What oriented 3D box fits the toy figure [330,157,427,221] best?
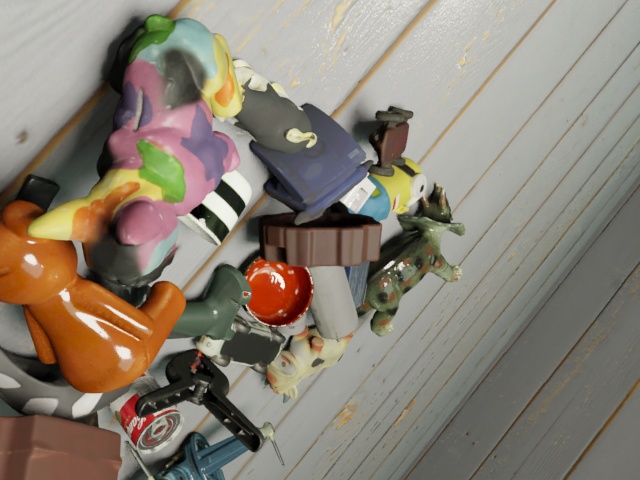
[{"bbox_3d":[0.095,-0.077,0.877,0.180,0.089,0.082,-25,171,-22],"label":"toy figure"}]

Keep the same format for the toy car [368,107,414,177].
[{"bbox_3d":[0.100,-0.146,0.784,0.202,0.053,0.089,-43,146,-67],"label":"toy car"}]

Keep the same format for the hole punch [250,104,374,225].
[{"bbox_3d":[-0.013,-0.102,0.686,0.142,0.116,0.092,-38,138,-22],"label":"hole punch"}]

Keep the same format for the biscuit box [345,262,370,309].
[{"bbox_3d":[0.049,0.044,0.956,0.063,0.059,0.202,-28,141,-33],"label":"biscuit box"}]

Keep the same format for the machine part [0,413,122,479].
[{"bbox_3d":[-0.325,0.239,0.538,0.201,0.087,0.201,-12,149,11],"label":"machine part"}]

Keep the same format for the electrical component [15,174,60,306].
[{"bbox_3d":[-0.277,0.003,0.503,0.119,0.048,0.074,-54,149,5],"label":"electrical component"}]

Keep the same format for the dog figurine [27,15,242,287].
[{"bbox_3d":[-0.142,-0.072,0.438,0.219,0.109,0.191,-74,168,-59],"label":"dog figurine"}]

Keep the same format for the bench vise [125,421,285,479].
[{"bbox_3d":[-0.189,0.371,0.894,0.241,0.129,0.223,-28,152,-6],"label":"bench vise"}]

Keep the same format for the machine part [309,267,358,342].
[{"bbox_3d":[0.010,0.082,0.891,0.079,0.079,0.242,-36,131,-25],"label":"machine part"}]

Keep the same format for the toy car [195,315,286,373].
[{"bbox_3d":[-0.120,0.165,0.861,0.073,0.056,0.201,-58,150,-3],"label":"toy car"}]

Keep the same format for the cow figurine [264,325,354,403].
[{"bbox_3d":[-0.030,0.222,1.012,0.195,0.086,0.127,-11,127,-52],"label":"cow figurine"}]

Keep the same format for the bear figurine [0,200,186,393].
[{"bbox_3d":[-0.224,0.039,0.479,0.120,0.132,0.195,-21,117,12],"label":"bear figurine"}]

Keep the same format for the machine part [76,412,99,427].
[{"bbox_3d":[-0.312,0.192,0.648,0.084,0.039,0.138,-43,137,-32],"label":"machine part"}]

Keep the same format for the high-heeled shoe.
[{"bbox_3d":[-0.296,0.105,0.537,0.248,0.086,0.145,7,103,-48],"label":"high-heeled shoe"}]

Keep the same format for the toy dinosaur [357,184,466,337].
[{"bbox_3d":[0.148,0.063,1.060,0.405,0.131,0.192,-43,135,-8],"label":"toy dinosaur"}]

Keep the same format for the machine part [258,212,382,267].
[{"bbox_3d":[-0.002,-0.002,0.730,0.179,0.180,0.056,-9,103,-49],"label":"machine part"}]

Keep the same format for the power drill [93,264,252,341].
[{"bbox_3d":[-0.186,0.080,0.667,0.207,0.086,0.231,-9,130,-53],"label":"power drill"}]

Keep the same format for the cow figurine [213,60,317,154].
[{"bbox_3d":[-0.075,-0.143,0.575,0.068,0.098,0.167,-53,149,13],"label":"cow figurine"}]
